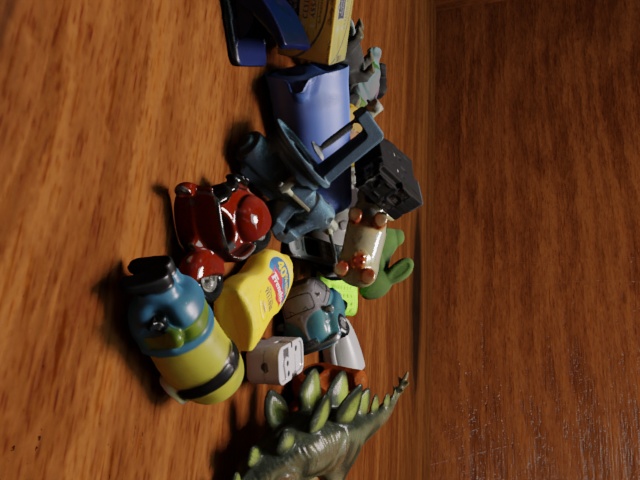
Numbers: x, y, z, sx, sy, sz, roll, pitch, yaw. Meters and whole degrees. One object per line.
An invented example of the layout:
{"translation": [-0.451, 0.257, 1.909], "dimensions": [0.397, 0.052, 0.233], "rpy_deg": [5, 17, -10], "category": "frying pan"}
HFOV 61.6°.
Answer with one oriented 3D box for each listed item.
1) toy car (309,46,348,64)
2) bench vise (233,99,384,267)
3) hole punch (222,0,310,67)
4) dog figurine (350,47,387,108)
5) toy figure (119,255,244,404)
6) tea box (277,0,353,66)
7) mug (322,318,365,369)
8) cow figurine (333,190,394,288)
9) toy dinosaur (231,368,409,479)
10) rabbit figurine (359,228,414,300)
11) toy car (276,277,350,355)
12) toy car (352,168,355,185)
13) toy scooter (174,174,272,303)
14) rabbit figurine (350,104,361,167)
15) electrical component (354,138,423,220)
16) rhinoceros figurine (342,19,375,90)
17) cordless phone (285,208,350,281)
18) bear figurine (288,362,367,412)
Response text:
{"translation": [0.014, -0.328, 0.973], "dimensions": [0.053, 0.089, 0.202], "rpy_deg": [-45, 169, -4], "category": "toy car"}
{"translation": [0.003, -0.105, 0.781], "dimensions": [0.223, 0.240, 0.129], "rpy_deg": [47, 12, -28], "category": "bench vise"}
{"translation": [-0.077, -0.312, 0.764], "dimensions": [0.142, 0.092, 0.115], "rpy_deg": [-41, 123, -62], "category": "hole punch"}
{"translation": [0.084, -0.309, 1.216], "dimensions": [0.191, 0.109, 0.219], "rpy_deg": [49, 48, -66], "category": "dog figurine"}
{"translation": [-0.138, 0.099, 0.546], "dimensions": [0.082, 0.089, 0.179], "rpy_deg": [-57, 145, -46], "category": "toy figure"}
{"translation": [-0.004, -0.364, 0.819], "dimensions": [0.068, 0.098, 0.169], "rpy_deg": [-44, 145, -54], "category": "tea box"}
{"translation": [0.036, 0.217, 1.085], "dimensions": [0.109, 0.081, 0.107], "rpy_deg": [-16, 92, -66], "category": "mug"}
{"translation": [0.082, -0.012, 0.935], "dimensions": [0.127, 0.086, 0.195], "rpy_deg": [70, 32, -75], "category": "cow figurine"}
{"translation": [0.005, 0.293, 0.775], "dimensions": [0.471, 0.105, 0.198], "rpy_deg": [2, 101, -56], "category": "toy dinosaur"}
{"translation": [0.145, 0.060, 1.299], "dimensions": [0.121, 0.159, 0.170], "rpy_deg": [37, 55, -79], "category": "rabbit figurine"}
{"translation": [-0.013, 0.114, 0.903], "dimensions": [0.102, 0.109, 0.162], "rpy_deg": [62, 18, -19], "category": "toy car"}
{"translation": [0.083, -0.170, 1.275], "dimensions": [0.073, 0.056, 0.201], "rpy_deg": [-15, 104, -77], "category": "toy car"}
{"translation": [-0.120, -0.024, 0.636], "dimensions": [0.184, 0.075, 0.135], "rpy_deg": [-56, 140, -53], "category": "toy scooter"}
{"translation": [0.041, -0.188, 1.078], "dimensions": [0.173, 0.122, 0.162], "rpy_deg": [137, -66, -78], "category": "rabbit figurine"}
{"translation": [0.115, -0.103, 0.886], "dimensions": [0.134, 0.058, 0.115], "rpy_deg": [33, 39, -35], "category": "electrical component"}
{"translation": [0.038, -0.390, 1.065], "dimensions": [0.190, 0.112, 0.073], "rpy_deg": [52, 29, -39], "category": "rhinoceros figurine"}
{"translation": [-0.002, -0.004, 0.986], "dimensions": [0.184, 0.089, 0.146], "rpy_deg": [18, 52, -42], "category": "cordless phone"}
{"translation": [0.013, 0.319, 0.934], "dimensions": [0.120, 0.132, 0.195], "rpy_deg": [-17, 104, -38], "category": "bear figurine"}
